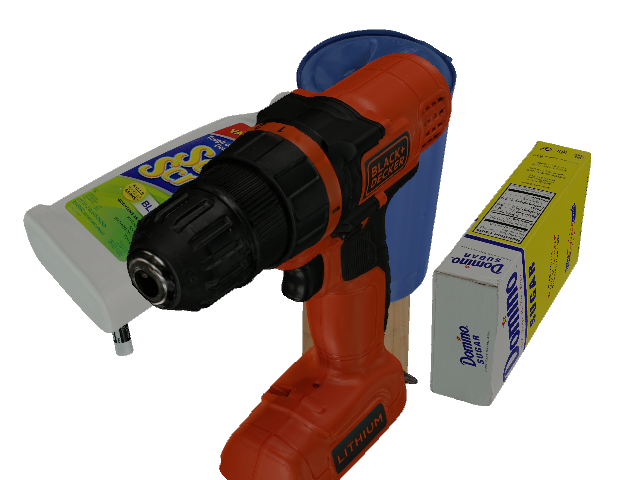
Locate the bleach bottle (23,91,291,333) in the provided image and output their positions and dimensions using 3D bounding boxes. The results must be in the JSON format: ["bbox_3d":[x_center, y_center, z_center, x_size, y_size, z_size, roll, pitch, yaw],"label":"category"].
[{"bbox_3d":[-0.081,-0.042,0.774,0.250,0.103,0.068,-37,-24,-23],"label":"bleach bottle"}]

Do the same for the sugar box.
[{"bbox_3d":[0.124,0.017,0.679,0.048,0.093,0.176,13,37,23],"label":"sugar box"}]

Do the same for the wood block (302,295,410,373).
[{"bbox_3d":[0.039,0.055,1.183,0.090,0.206,0.091,-5,12,-33],"label":"wood block"}]

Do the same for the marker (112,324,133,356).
[{"bbox_3d":[-0.220,0.065,1.138,0.020,0.121,0.020,-8,18,2],"label":"marker"}]

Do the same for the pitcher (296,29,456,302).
[{"bbox_3d":[0.040,-0.053,0.963,0.149,0.243,0.145,2,44,4],"label":"pitcher"}]

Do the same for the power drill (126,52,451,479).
[{"bbox_3d":[-0.008,0.029,0.463,0.057,0.188,0.184,25,41,28],"label":"power drill"}]
